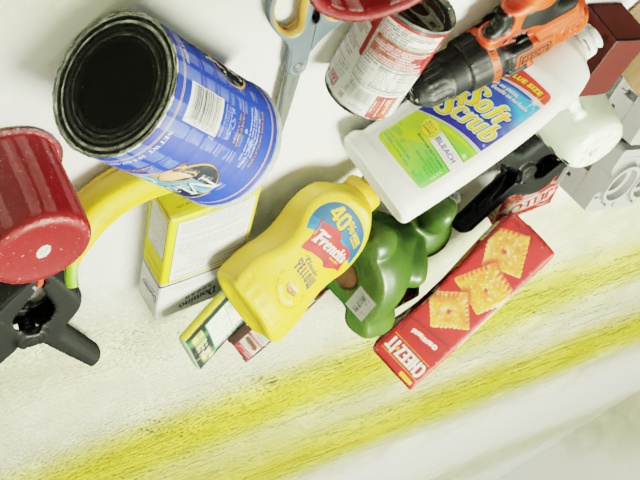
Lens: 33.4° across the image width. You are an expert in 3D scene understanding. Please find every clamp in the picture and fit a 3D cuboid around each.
[{"bbox_3d":[0.216,-0.086,1.182,0.171,0.039,0.120,-29,144,-25],"label":"clamp"},{"bbox_3d":[-0.260,0.079,0.980,0.164,0.036,0.210,-11,149,-36],"label":"clamp"}]

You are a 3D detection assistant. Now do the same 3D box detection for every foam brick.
[{"bbox_3d":[0.271,-0.186,1.046,0.051,0.053,0.078,-11,149,-36],"label":"foam brick"}]

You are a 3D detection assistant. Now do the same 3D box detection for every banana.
[{"bbox_3d":[-0.139,-0.038,0.870,0.198,0.037,0.069,-30,122,1],"label":"banana"}]

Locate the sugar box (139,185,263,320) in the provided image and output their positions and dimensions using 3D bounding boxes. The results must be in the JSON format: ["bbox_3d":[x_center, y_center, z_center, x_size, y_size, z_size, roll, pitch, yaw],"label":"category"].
[{"bbox_3d":[-0.114,0.001,0.985,0.093,0.048,0.176,-21,157,-26],"label":"sugar box"}]

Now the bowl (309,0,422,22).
[{"bbox_3d":[0.047,-0.226,0.726,0.162,0.055,0.162,-24,154,-13],"label":"bowl"}]

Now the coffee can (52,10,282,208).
[{"bbox_3d":[-0.105,-0.088,0.760,0.103,0.103,0.140,-38,154,15],"label":"coffee can"}]

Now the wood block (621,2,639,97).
[{"bbox_3d":[0.391,-0.226,1.058,0.206,0.090,0.090,-43,152,23],"label":"wood block"}]

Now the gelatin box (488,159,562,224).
[{"bbox_3d":[0.246,-0.060,1.277,0.089,0.030,0.073,-21,153,-20],"label":"gelatin box"}]

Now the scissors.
[{"bbox_3d":[-0.003,-0.154,0.851,0.096,0.016,0.202,-25,155,-10],"label":"scissors"}]

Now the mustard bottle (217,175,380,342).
[{"bbox_3d":[-0.006,0.001,1.020,0.191,0.058,0.096,-46,130,-19],"label":"mustard bottle"}]

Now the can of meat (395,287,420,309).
[{"bbox_3d":[0.070,0.053,1.267,0.084,0.057,0.102,-29,156,-9],"label":"can of meat"}]

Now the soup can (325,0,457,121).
[{"bbox_3d":[0.054,-0.153,0.854,0.068,0.068,0.102,-9,148,-38],"label":"soup can"}]

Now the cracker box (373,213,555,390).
[{"bbox_3d":[0.161,0.063,1.209,0.214,0.072,0.164,-44,175,7],"label":"cracker box"}]

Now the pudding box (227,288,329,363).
[{"bbox_3d":[-0.042,0.078,1.169,0.090,0.039,0.113,-44,175,25],"label":"pudding box"}]

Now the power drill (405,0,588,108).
[{"bbox_3d":[0.153,-0.196,0.886,0.184,0.057,0.188,-31,162,-10],"label":"power drill"}]

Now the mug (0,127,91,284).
[{"bbox_3d":[-0.230,-0.017,0.782,0.117,0.081,0.093,-24,154,-13],"label":"mug"}]

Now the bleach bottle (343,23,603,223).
[{"bbox_3d":[0.151,-0.126,0.996,0.251,0.102,0.068,-36,176,-3],"label":"bleach bottle"}]

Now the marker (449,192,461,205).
[{"bbox_3d":[0.131,-0.014,1.253,0.020,0.020,0.121,-14,150,-32],"label":"marker"}]
